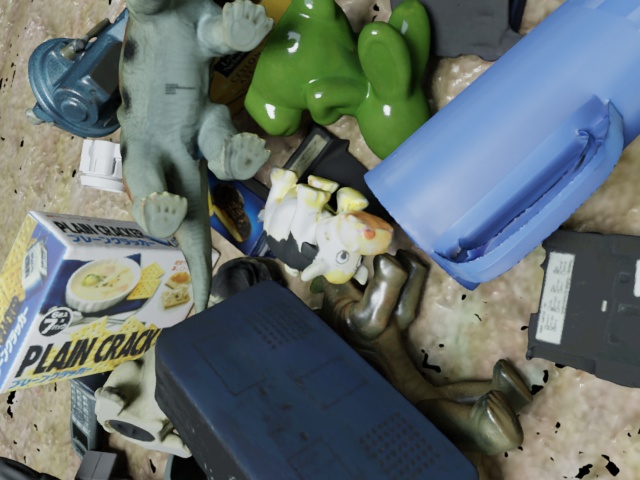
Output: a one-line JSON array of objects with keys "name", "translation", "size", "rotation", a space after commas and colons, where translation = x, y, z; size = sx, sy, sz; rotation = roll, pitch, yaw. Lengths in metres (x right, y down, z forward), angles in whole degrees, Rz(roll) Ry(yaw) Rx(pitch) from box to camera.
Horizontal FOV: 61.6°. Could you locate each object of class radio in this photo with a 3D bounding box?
[{"name": "radio", "translation": [-0.017, 0.136, 0.392], "size": [0.230, 0.131, 0.073], "rotation": [38, 134, 33]}]

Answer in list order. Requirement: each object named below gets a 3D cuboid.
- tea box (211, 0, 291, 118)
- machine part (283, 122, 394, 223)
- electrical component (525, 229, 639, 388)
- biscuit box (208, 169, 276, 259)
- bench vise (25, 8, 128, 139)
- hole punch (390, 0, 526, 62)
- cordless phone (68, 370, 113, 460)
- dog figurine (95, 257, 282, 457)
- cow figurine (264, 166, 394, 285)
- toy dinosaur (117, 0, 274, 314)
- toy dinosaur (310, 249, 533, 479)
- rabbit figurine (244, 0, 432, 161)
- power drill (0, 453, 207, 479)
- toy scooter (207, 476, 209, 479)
[{"name": "tea box", "translation": [-0.095, -0.211, 0.585], "size": [0.169, 0.098, 0.068], "rotation": [-40, 70, 21]}, {"name": "machine part", "translation": [0.020, -0.058, 0.550], "size": [0.139, 0.039, 0.084], "rotation": [41, 96, 26]}, {"name": "electrical component", "translation": [0.237, 0.053, 0.417], "size": [0.134, 0.058, 0.114], "rotation": [12, 94, 27]}, {"name": "biscuit box", "translation": [-0.118, -0.059, 0.607], "size": [0.203, 0.059, 0.062], "rotation": [37, 103, 25]}, {"name": "bench vise", "translation": [-0.279, -0.207, 0.653], "size": [0.241, 0.128, 0.223], "rotation": [-17, 54, 35]}, {"name": "hole punch", "translation": [0.129, -0.229, 0.486], "size": [0.142, 0.092, 0.115], "rotation": [14, 127, 26]}, {"name": "cordless phone", "translation": [-0.313, 0.192, 0.689], "size": [0.147, 0.089, 0.184], "rotation": [29, 119, 26]}, {"name": "dog figurine", "translation": [-0.133, 0.110, 0.560], "size": [0.172, 0.121, 0.190], "rotation": [-4, 44, 21]}, {"name": "cow figurine", "translation": [-0.002, -0.001, 0.462], "size": [0.167, 0.068, 0.098], "rotation": [42, 117, 61]}, {"name": "toy dinosaur", "translation": [-0.127, -0.131, 0.479], "size": [0.192, 0.131, 0.404], "rotation": [-138, 56, -59]}, {"name": "toy dinosaur", "translation": [0.084, 0.172, 0.468], "size": [0.198, 0.105, 0.472], "rotation": [-46, 59, 25]}, {"name": "rabbit figurine", "translation": [0.041, -0.149, 0.501], "size": [0.170, 0.121, 0.159], "rotation": [37, 140, 0]}, {"name": "power drill", "translation": [-0.221, 0.287, 0.579], "size": [0.207, 0.086, 0.231], "rotation": [-27, 112, 7]}, {"name": "toy scooter", "translation": [-0.046, 0.212, 0.423], "size": [0.075, 0.135, 0.184], "rotation": [-42, 64, 33]}]
